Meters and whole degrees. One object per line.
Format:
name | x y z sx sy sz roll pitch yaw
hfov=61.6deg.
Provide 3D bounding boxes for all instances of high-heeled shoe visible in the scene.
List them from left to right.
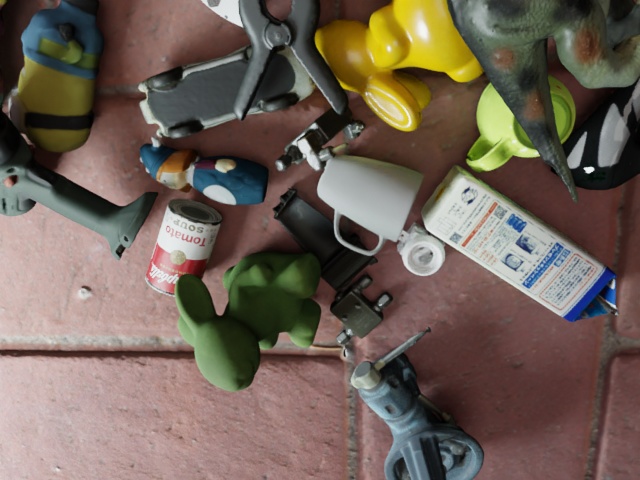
high-heeled shoe | 0.323 -0.177 0.561 0.145 0.086 0.248 3 91 36

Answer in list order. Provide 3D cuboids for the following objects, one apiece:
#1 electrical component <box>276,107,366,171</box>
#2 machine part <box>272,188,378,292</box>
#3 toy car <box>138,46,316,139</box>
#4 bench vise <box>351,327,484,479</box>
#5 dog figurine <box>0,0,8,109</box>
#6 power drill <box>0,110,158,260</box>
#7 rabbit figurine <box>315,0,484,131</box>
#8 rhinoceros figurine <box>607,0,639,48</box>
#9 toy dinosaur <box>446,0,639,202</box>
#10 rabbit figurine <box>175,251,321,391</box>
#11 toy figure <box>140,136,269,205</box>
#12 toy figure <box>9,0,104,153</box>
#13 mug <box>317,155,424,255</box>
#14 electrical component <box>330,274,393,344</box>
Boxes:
electrical component | 0.005 -0.110 0.588 0.045 0.102 0.078 49 131 -7
machine part | -0.001 -0.002 0.651 0.084 0.039 0.139 -39 102 21
toy car | -0.105 -0.168 0.599 0.202 0.056 0.073 -13 113 11
bench vise | 0.120 0.247 0.624 0.129 0.241 0.223 -23 120 9
dog figurine | -0.373 -0.230 0.579 0.219 0.108 0.191 -32 101 12
power drill | -0.291 -0.060 0.588 0.207 0.232 0.086 22 65 -20
rabbit figurine | 0.076 -0.200 0.552 0.173 0.122 0.162 -10 120 28
rhinoceros figurine | 0.235 -0.251 0.533 0.190 0.073 0.112 42 115 -9
toy dinosaur | 0.160 -0.234 0.423 0.192 0.131 0.404 4 98 0
rabbit figurine | -0.089 0.086 0.606 0.159 0.170 0.121 18 129 12
toy figure | -0.138 -0.079 0.625 0.155 0.058 0.064 11 127 0
toy figure | -0.287 -0.185 0.598 0.089 0.082 0.180 26 106 -1
mug | 0.049 -0.044 0.609 0.107 0.081 0.109 24 93 8
electrical component | 0.045 0.090 0.683 0.063 0.021 0.094 41 108 -8
